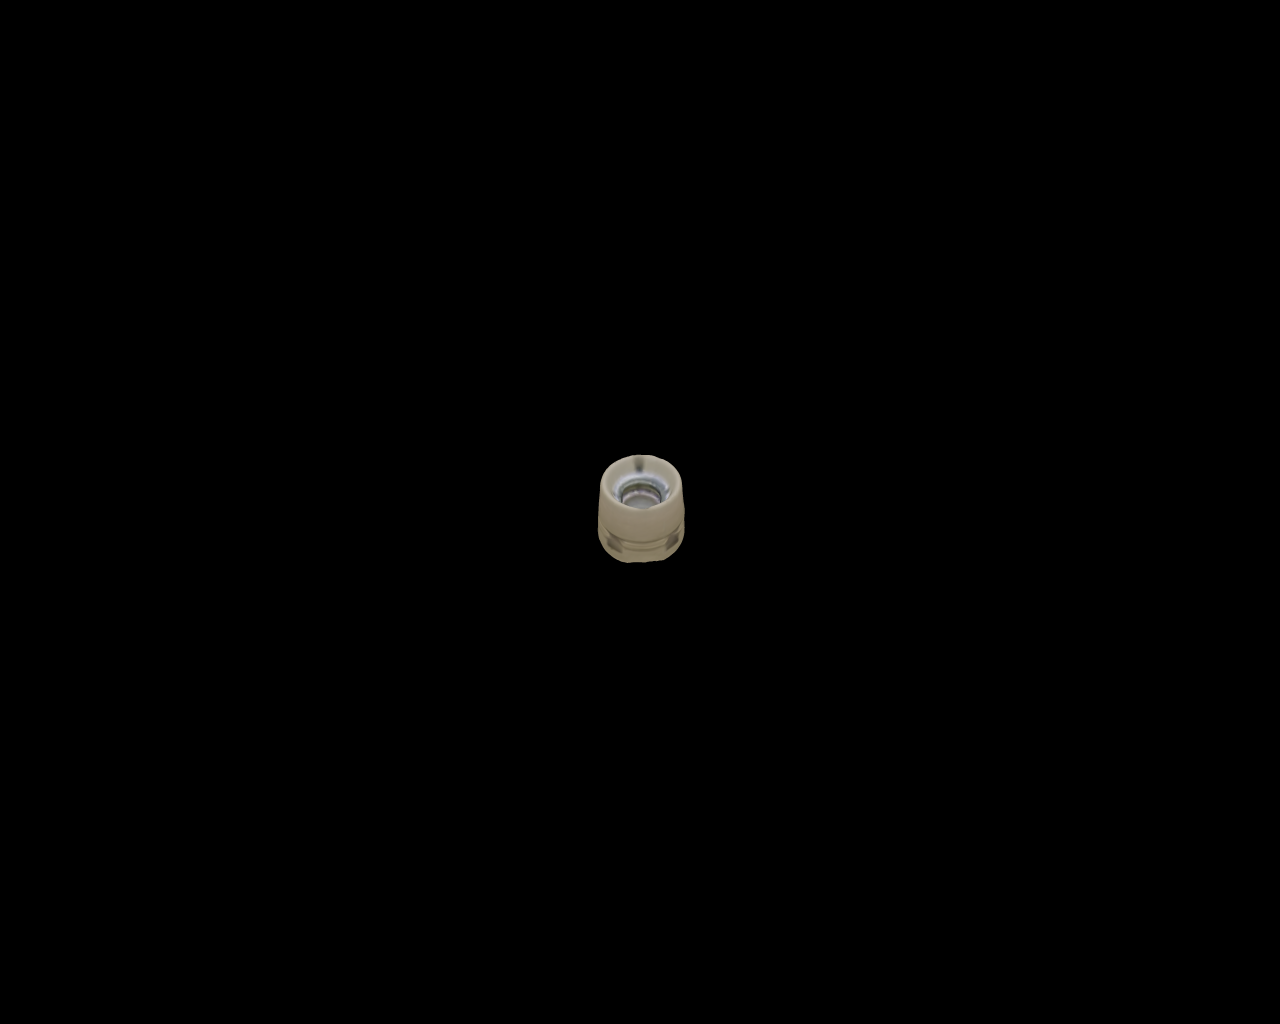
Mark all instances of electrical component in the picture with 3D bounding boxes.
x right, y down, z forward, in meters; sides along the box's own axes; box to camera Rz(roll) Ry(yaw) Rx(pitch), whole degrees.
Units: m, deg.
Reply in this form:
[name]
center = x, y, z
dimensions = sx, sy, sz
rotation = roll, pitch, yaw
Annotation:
[electrical component]
center = 0.001, -0.003, 0.650
dimensions = 0.055, 0.055, 0.047
rotation = 0, -43, 0
